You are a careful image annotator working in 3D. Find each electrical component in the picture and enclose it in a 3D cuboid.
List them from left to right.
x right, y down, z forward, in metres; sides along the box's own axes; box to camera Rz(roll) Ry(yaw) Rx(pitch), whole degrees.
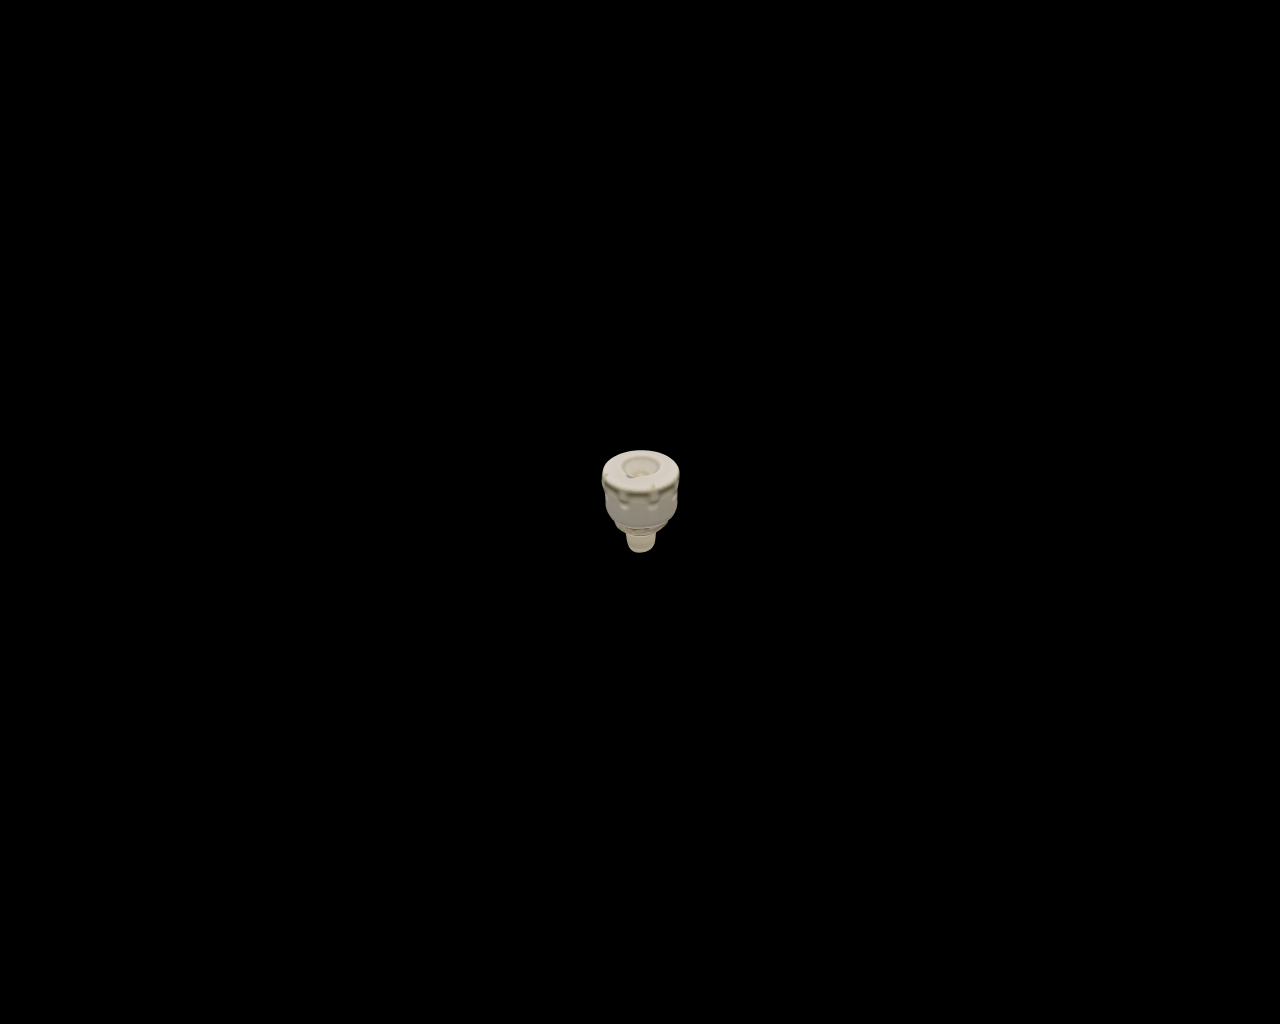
[{"bbox_3d":[0.001,-0.003,0.650,0.048,0.062,0.048,0,33,0],"label":"electrical component"}]
